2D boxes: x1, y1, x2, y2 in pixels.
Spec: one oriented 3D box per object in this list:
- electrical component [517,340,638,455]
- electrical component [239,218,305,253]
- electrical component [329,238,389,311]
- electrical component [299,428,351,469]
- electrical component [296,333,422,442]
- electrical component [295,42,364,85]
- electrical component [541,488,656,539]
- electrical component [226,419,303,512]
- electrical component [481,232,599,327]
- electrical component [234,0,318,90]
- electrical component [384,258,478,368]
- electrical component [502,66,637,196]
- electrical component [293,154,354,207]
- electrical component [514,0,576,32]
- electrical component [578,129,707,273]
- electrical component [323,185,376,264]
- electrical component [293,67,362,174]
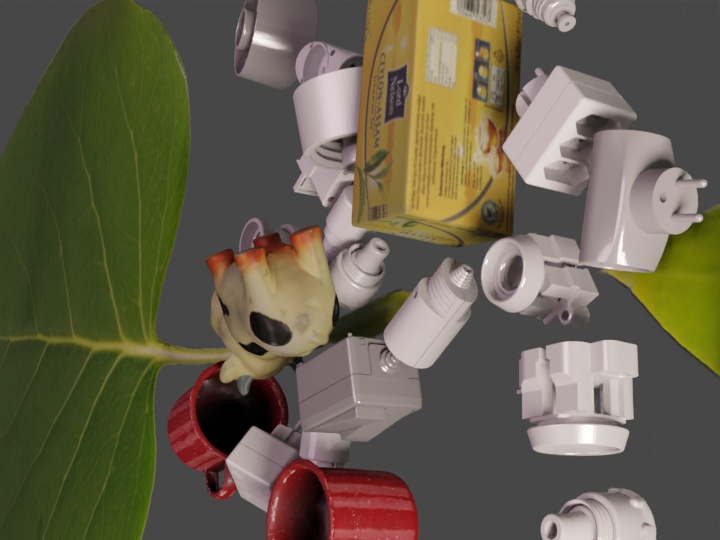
[{"bbox_3d":[0.126,0.076,0.625,0.078,0.058,0.057,-22,61,53],"label":"electrical component"},{"bbox_3d":[-0.074,-0.020,0.960,0.045,0.055,0.045,-21,65,54],"label":"electrical component"},{"bbox_3d":[0.000,0.000,0.852,0.062,0.043,0.043,-50,44,38],"label":"electrical component"},{"bbox_3d":[-0.029,0.150,0.860,0.040,0.040,0.078,0,82,57],"label":"electrical component"},{"bbox_3d":[0.002,0.089,0.808,0.096,0.062,0.061,-34,55,49],"label":"electrical component"},{"bbox_3d":[-0.025,-0.153,0.930,0.077,0.044,0.079,34,111,55],"label":"electrical component"},{"bbox_3d":[0.129,0.145,0.597,0.048,0.062,0.048,-21,64,54],"label":"electrical component"},{"bbox_3d":[-0.066,0.155,0.898,0.047,0.076,0.065,25,149,24],"label":"electrical component"},{"bbox_3d":[0.110,0.004,0.670,0.048,0.055,0.066,-50,44,39],"label":"electrical component"},{"bbox_3d":[-0.086,-0.228,1.047,0.099,0.064,0.099,-171,90,-72],"label":"electrical component"},{"bbox_3d":[0.055,0.027,0.759,0.081,0.043,0.043,-56,40,34],"label":"electrical component"},{"bbox_3d":[0.124,-0.098,0.682,0.065,0.047,0.076,-58,39,31],"label":"electrical component"},{"bbox_3d":[-0.017,-0.085,0.902,0.081,0.042,0.063,-57,41,33],"label":"electrical component"},{"bbox_3d":[0.122,-0.187,0.714,0.040,0.040,0.078,-54,42,35],"label":"electrical component"},{"bbox_3d":[0.163,-0.039,0.608,0.079,0.044,0.077,4,86,57],"label":"electrical component"},{"bbox_3d":[-0.010,-0.033,0.878,0.078,0.040,0.040,-57,39,33],"label":"electrical component"},{"bbox_3d":[0.005,-0.106,0.818,0.108,0.108,0.060,-20,71,54],"label":"electrical component"}]
